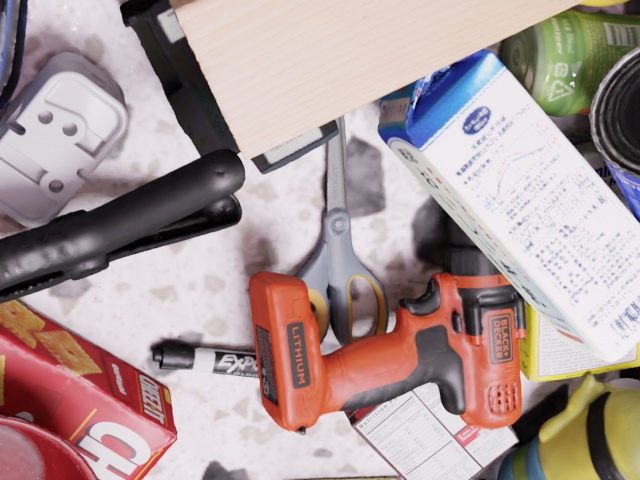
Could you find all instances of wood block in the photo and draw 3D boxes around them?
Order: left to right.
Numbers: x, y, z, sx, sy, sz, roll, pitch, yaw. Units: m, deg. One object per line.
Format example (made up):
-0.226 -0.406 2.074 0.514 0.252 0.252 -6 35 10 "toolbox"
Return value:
0.028 -0.137 0.575 0.206 0.090 0.091 -26 116 -1 "wood block"

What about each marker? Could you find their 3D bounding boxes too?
-0.059 0.088 0.759 0.121 0.020 0.020 8 111 -16 "marker"

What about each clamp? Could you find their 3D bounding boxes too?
-0.135 0.000 0.617 0.209 0.165 0.036 -20 85 -13 "clamp"

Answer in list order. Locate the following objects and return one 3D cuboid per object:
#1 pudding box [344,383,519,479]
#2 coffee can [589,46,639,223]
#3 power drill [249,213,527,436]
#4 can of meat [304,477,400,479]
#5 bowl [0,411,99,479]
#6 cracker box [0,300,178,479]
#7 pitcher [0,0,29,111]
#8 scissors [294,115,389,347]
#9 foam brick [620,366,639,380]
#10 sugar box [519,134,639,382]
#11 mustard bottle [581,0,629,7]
0.084 0.137 0.804 0.090 0.039 0.113 -39 114 4 "pudding box"
0.235 -0.046 0.653 0.103 0.103 0.140 -40 139 6 "coffee can"
0.050 0.047 0.718 0.187 0.057 0.184 -7 94 -17 "power drill"
0.021 0.235 0.823 0.102 0.057 0.084 2 116 -14 "can of meat"
-0.214 0.161 0.653 0.162 0.055 0.162 -6 115 -13 "bowl"
-0.228 0.124 0.705 0.213 0.072 0.164 36 102 -25 "cracker box"
-0.235 -0.167 0.553 0.145 0.149 0.243 13 107 0 "pitcher"
-0.005 0.001 0.732 0.096 0.016 0.202 -21 116 -10 "scissors"
0.269 0.118 0.832 0.051 0.053 0.078 -4 114 -12 "foam brick"
0.188 0.013 0.771 0.093 0.048 0.176 -8 112 -9 "sugar box"
0.164 -0.196 0.664 0.191 0.058 0.096 4 107 -15 "mustard bottle"
